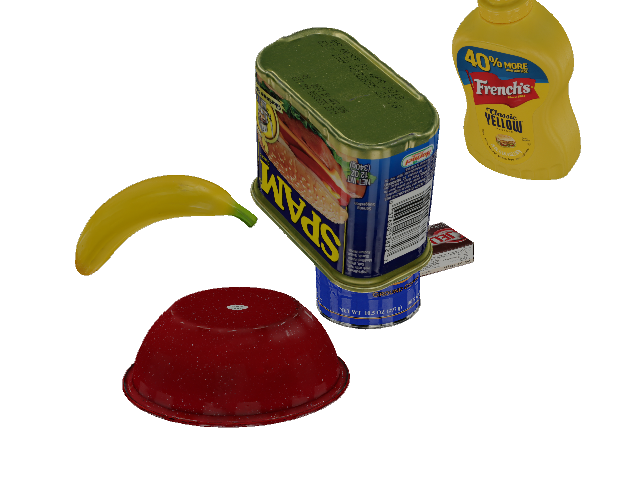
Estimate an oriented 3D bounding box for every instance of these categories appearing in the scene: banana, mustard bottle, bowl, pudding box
[{"bbox_3d":[-0.153,-0.017,0.936,0.198,0.069,0.037,-15,16,29],"label":"banana"},{"bbox_3d":[0.154,-0.135,0.848,0.096,0.058,0.191,20,-33,31],"label":"mustard bottle"},{"bbox_3d":[-0.059,0.072,0.750,0.162,0.055,0.162,0,16,0],"label":"bowl"},{"bbox_3d":[0.160,0.015,1.599,0.113,0.039,0.090,-16,26,-20],"label":"pudding box"}]

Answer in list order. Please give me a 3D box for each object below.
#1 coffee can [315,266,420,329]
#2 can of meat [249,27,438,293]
[{"bbox_3d":[0.044,-0.002,1.010,0.103,0.140,0.103,-2,26,1],"label":"coffee can"},{"bbox_3d":[0.010,-0.040,0.504,0.057,0.084,0.102,-24,49,-25],"label":"can of meat"}]
